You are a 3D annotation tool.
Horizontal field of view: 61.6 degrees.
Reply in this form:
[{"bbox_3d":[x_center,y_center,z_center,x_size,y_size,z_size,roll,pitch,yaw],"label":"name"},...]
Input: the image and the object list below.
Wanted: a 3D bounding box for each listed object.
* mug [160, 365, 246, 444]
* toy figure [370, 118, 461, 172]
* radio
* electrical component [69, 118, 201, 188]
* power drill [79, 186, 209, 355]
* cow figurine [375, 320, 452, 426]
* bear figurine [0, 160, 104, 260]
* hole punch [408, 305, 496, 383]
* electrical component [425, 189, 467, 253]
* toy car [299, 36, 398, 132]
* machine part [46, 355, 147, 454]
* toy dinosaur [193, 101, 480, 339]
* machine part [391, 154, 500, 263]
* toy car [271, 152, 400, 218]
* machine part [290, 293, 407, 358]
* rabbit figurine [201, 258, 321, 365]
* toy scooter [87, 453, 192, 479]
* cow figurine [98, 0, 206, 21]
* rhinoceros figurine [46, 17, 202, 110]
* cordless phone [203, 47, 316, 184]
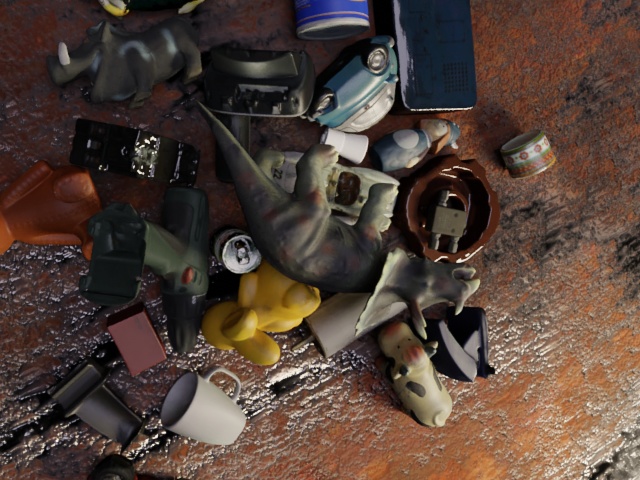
[{"bbox_3d":[-0.155,0.239,0.774,0.107,0.081,0.109,42,77,-30],"label":"mug"},{"bbox_3d":[0.153,-0.150,0.828,0.154,0.058,0.064,-24,94,-13],"label":"toy figure"},{"bbox_3d":[0.155,-0.303,0.804,0.131,0.073,0.229,-10,99,-16],"label":"radio"},{"bbox_3d":[-0.235,-0.107,0.667,0.115,0.134,0.058,10,93,-63],"label":"electrical component"},{"bbox_3d":[-0.199,0.041,0.671,0.086,0.207,0.232,5,87,20],"label":"power drill"},{"bbox_3d":[0.146,0.211,0.841,0.085,0.127,0.194,-33,109,-15],"label":"cow figurine"},{"bbox_3d":[-0.361,-0.021,0.640,0.196,0.132,0.120,-21,122,-21],"label":"bear figurine"},{"bbox_3d":[0.205,0.167,0.856,0.092,0.142,0.115,-4,85,-20],"label":"hole punch"},{"bbox_3d":[0.194,-0.029,0.820,0.063,0.021,0.094,8,94,-22],"label":"electrical component"},{"bbox_3d":[0.052,-0.208,0.764,0.161,0.109,0.102,-45,115,-3],"label":"toy car"},{"bbox_3d":[-0.299,0.229,0.742,0.084,0.039,0.138,-42,106,-14],"label":"machine part"},{"bbox_3d":[-0.004,-0.006,0.678,0.405,0.131,0.192,24,59,-14],"label":"toy dinosaur"},{"bbox_3d":[0.202,-0.048,0.863,0.179,0.056,0.179,-3,99,-19],"label":"machine part"},{"bbox_3d":[0.022,-0.079,0.797,0.202,0.056,0.073,10,94,-20],"label":"toy car"},{"bbox_3d":[0.059,0.105,0.824,0.243,0.079,0.079,-30,106,-13],"label":"machine part"},{"bbox_3d":[-0.087,0.103,0.750,0.173,0.162,0.121,-28,119,5],"label":"rabbit figurine"},{"bbox_3d":[-0.256,0.393,0.759,0.184,0.075,0.135,30,87,-16],"label":"toy scooter"},{"bbox_3d":[-0.222,-0.322,0.680,0.167,0.068,0.098,-29,112,-12],"label":"cow figurine"},{"bbox_3d":[-0.242,-0.227,0.680,0.190,0.073,0.112,-22,105,-15],"label":"rhinoceros figurine"},{"bbox_3d":[-0.084,-0.163,0.725,0.147,0.089,0.184,6,106,8],"label":"cordless phone"}]
